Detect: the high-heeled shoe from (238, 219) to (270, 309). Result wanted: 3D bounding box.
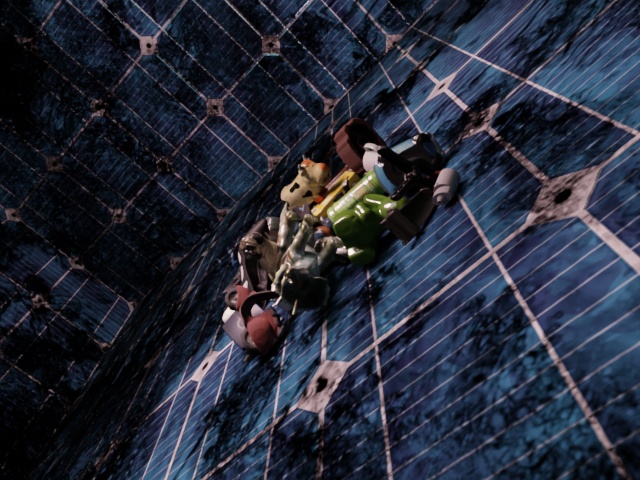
[{"bbox_3d":[-0.172,0.074,1.521,0.145,0.086,0.248,37,115,51],"label":"high-heeled shoe"}]

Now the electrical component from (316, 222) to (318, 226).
[{"bbox_3d":[-0.047,-0.048,1.652,0.119,0.075,0.048,-44,16,29],"label":"electrical component"}]

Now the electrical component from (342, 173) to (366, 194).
[{"bbox_3d":[0.107,-0.144,1.474,0.102,0.045,0.078,-8,39,19],"label":"electrical component"}]

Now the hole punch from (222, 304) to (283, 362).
[{"bbox_3d":[-0.172,0.216,1.339,0.142,0.092,0.116,-47,19,-10],"label":"hole punch"}]

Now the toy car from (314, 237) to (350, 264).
[{"bbox_3d":[0.033,0.022,1.313,0.073,0.056,0.202,-55,17,-25],"label":"toy car"}]

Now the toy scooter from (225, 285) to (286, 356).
[{"bbox_3d":[-0.135,0.173,1.263,0.135,0.184,0.075,-27,-22,-1],"label":"toy scooter"}]

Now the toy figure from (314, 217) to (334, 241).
[{"bbox_3d":[-0.004,-0.006,1.455,0.154,0.064,0.058,-50,-1,-35],"label":"toy figure"}]

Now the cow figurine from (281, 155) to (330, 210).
[{"bbox_3d":[-0.043,-0.161,1.566,0.195,0.127,0.085,-34,23,40],"label":"cow figurine"}]

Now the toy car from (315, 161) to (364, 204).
[{"bbox_3d":[0.065,-0.175,1.637,0.202,0.089,0.053,-43,16,11],"label":"toy car"}]

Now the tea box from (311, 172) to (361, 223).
[{"bbox_3d":[0.054,-0.115,1.557,0.169,0.068,0.098,-47,16,-1],"label":"tea box"}]

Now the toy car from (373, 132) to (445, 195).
[{"bbox_3d":[0.209,-0.181,1.262,0.162,0.109,0.103,-35,1,13],"label":"toy car"}]

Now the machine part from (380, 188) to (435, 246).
[{"bbox_3d":[0.188,-0.055,1.083,0.139,0.084,0.039,-42,-17,-24],"label":"machine part"}]

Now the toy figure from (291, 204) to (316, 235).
[{"bbox_3d":[-0.054,-0.035,1.520,0.180,0.082,0.089,99,-179,-69],"label":"toy figure"}]

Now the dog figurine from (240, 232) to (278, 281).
[{"bbox_3d":[-0.139,0.043,1.467,0.121,0.190,0.172,-52,15,-16],"label":"dog figurine"}]

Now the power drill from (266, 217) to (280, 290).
[{"bbox_3d":[-0.174,0.048,1.683,0.207,0.086,0.232,149,130,-76],"label":"power drill"}]

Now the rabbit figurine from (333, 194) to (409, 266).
[{"bbox_3d":[0.128,-0.038,1.171,0.170,0.121,0.159,-25,15,13],"label":"rabbit figurine"}]

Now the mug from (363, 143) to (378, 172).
[{"bbox_3d":[0.172,-0.218,1.445,0.081,0.109,0.107,-45,30,-12],"label":"mug"}]

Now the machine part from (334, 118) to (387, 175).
[{"bbox_3d":[0.121,-0.266,1.557,0.056,0.179,0.179,-38,19,42],"label":"machine part"}]

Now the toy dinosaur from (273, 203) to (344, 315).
[{"bbox_3d":[-0.055,0.042,1.274,0.192,0.131,0.405,-64,18,9],"label":"toy dinosaur"}]
